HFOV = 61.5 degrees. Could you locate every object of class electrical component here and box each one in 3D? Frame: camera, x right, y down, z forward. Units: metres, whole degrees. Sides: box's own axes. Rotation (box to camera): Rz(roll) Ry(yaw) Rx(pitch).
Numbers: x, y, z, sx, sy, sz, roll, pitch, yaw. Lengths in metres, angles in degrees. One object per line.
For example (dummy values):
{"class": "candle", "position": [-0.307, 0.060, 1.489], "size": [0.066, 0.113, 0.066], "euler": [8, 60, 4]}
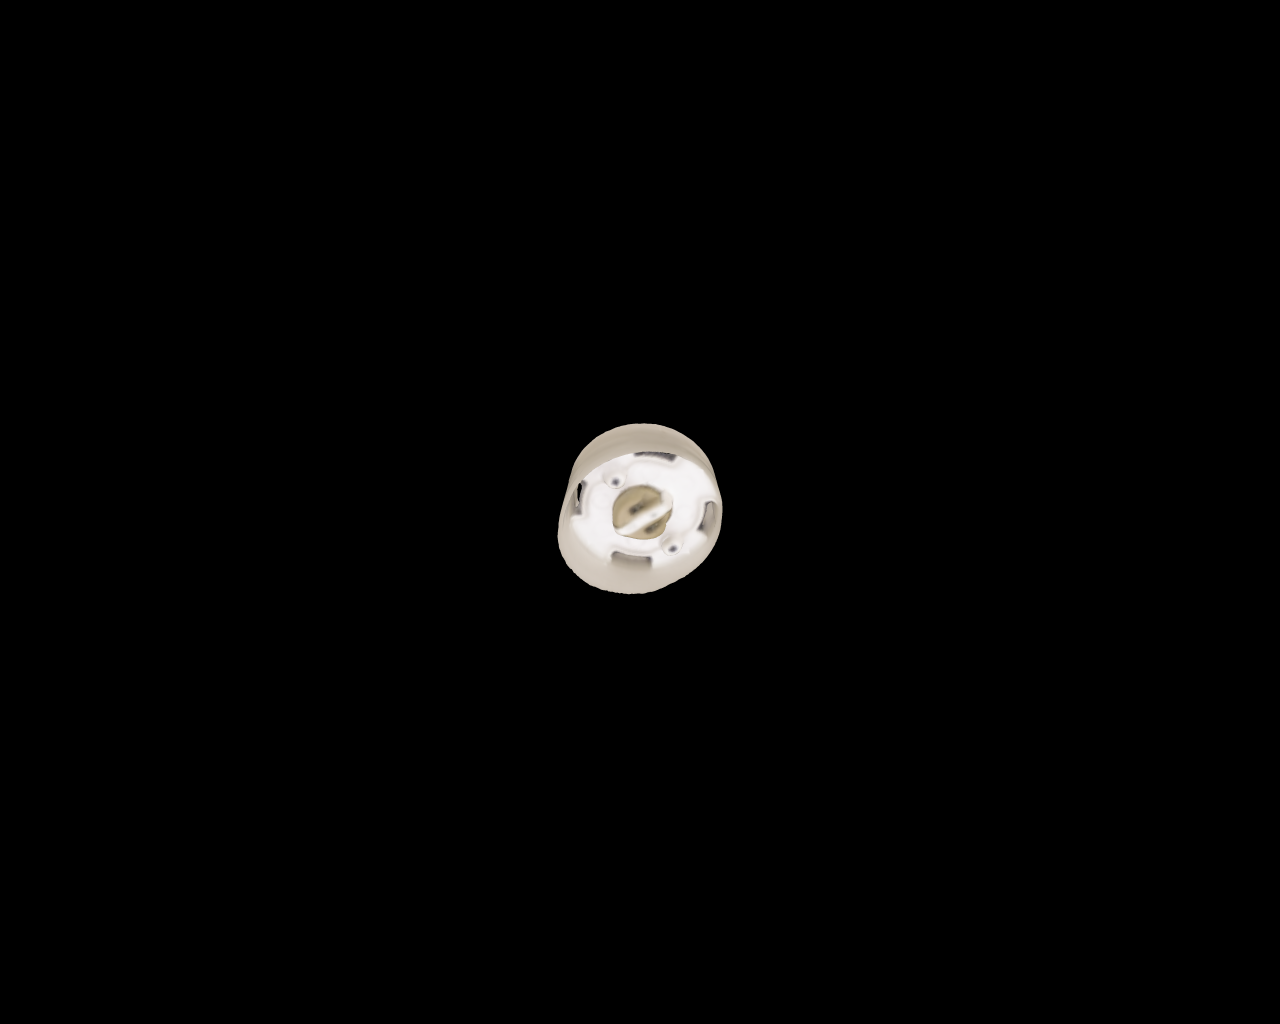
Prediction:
{"class": "electrical component", "position": [0.001, -0.003, 0.650], "size": [0.099, 0.099, 0.064], "euler": [0, 36, 0]}
